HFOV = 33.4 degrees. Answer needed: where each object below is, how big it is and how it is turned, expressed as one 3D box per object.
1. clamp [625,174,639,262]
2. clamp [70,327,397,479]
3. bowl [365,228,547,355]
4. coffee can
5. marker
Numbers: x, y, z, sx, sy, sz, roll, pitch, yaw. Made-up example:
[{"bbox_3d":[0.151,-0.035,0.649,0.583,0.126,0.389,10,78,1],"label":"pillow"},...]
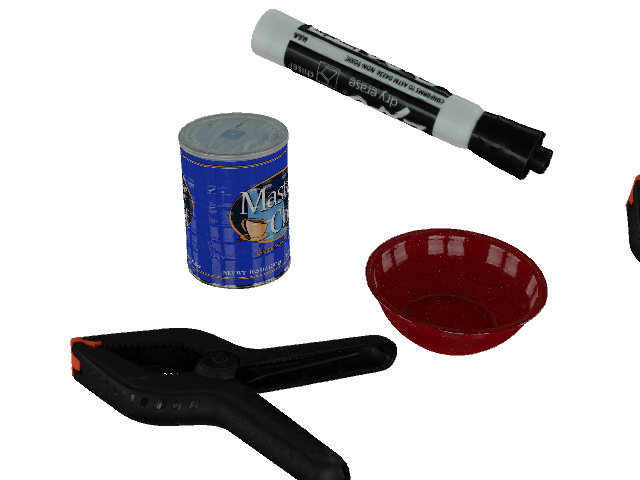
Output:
[{"bbox_3d":[0.267,0.018,0.694,0.120,0.039,0.171,-3,46,-21],"label":"clamp"},{"bbox_3d":[-0.056,0.088,0.682,0.210,0.036,0.164,11,23,18],"label":"clamp"},{"bbox_3d":[0.118,0.054,0.958,0.162,0.055,0.162,2,34,-2],"label":"bowl"},{"bbox_3d":[-0.081,-0.039,1.025,0.103,0.140,0.103,0,28,0],"label":"coffee can"},{"bbox_3d":[0.029,-0.054,0.396,0.121,0.020,0.020,27,8,16],"label":"marker"}]
